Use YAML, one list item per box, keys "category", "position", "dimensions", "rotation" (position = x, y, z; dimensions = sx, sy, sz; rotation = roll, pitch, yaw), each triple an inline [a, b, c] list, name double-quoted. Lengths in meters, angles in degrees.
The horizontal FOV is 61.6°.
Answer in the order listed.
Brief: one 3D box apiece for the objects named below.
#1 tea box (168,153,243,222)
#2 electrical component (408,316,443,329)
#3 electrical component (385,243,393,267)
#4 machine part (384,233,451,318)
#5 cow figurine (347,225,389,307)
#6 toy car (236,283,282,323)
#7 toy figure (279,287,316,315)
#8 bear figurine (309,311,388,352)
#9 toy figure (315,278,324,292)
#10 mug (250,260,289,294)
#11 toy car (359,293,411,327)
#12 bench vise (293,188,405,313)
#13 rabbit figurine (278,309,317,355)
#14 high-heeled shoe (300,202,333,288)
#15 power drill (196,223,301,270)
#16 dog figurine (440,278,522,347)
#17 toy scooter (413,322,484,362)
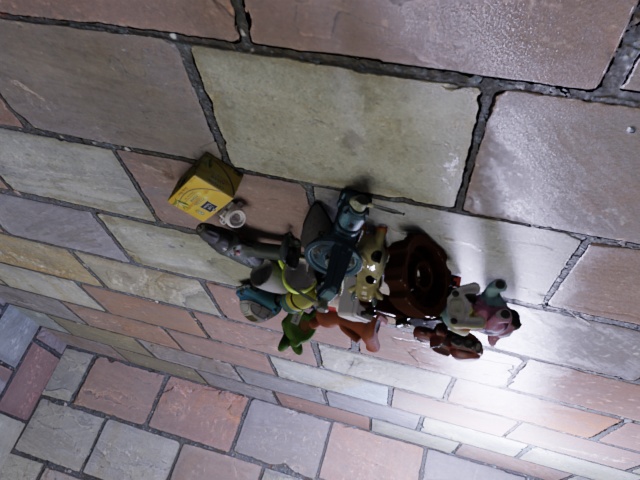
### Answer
- category: "tea box"
  position: [-0.252, -0.111, 1.169]
  dimensions: [0.098, 0.068, 0.170]
  rotation: [31, 149, -21]
- category: "electrical component"
  position: [0.293, 0.209, 1.430]
  dimensions: [0.134, 0.058, 0.114]
  rotation: [-10, 139, 42]
- category: "electrical component"
  position: [0.189, 0.067, 1.217]
  dimensions: [0.048, 0.075, 0.119]
  rotation: [2, 144, 29]
- category: "machine part"
  position: [0.206, 0.077, 1.131]
  dimensions: [0.179, 0.179, 0.056]
  rotation: [37, 149, -31]
- category: "cow figurine"
  position: [0.110, 0.064, 1.205]
  dimensions: [0.086, 0.127, 0.194]
  rotation: [14, 151, 19]
- category: "toy car"
  position: [-0.191, 0.201, 1.659]
  dimensions: [0.161, 0.103, 0.109]
  rotation: [35, 147, -32]
- category: "toy figure"
  position: [-0.062, 0.168, 1.533]
  dimensions: [0.082, 0.089, 0.180]
  rotation: [24, 149, -20]
- category: "bear figurine"
  position: [0.079, 0.235, 1.542]
  dimensions: [0.196, 0.120, 0.131]
  rotation: [6, 153, 25]
- category: "toy figure"
  position: [0.027, 0.117, 1.390]
  dimensions: [0.064, 0.057, 0.154]
  rotation: [11, -176, 9]
- category: "mug"
  position: [-0.137, 0.110, 1.489]
  dimensions: [0.110, 0.081, 0.107]
  rotation: [-8, 149, 41]
- category: "toy car"
  position: [0.160, 0.163, 1.347]
  dimensions: [0.202, 0.089, 0.053]
  rotation: [18, 155, -40]
- category: "bench vise"
  position: [0.039, 0.025, 1.044]
  dimensions: [0.129, 0.241, 0.223]
  rotation: [28, 143, -14]
- category: "rabbit figurine"
  position: [-0.071, 0.283, 1.710]
  dimensions: [0.121, 0.159, 0.170]
  rotation: [15, 169, -13]
- category: "high-heeled shoe"
  position: [-0.003, -0.004, 1.249]
  dimensions: [0.086, 0.145, 0.248]
  rotation: [1, 122, -2]
- category: "power drill"
  position: [-0.162, 0.018, 1.305]
  dimensions: [0.207, 0.086, 0.231]
  rotation: [-2, 158, 21]
- category: "dog figurine"
  position: [0.382, 0.187, 1.271]
  dimensions: [0.192, 0.108, 0.219]
  rotation: [-11, 150, 9]
- category: "toy scooter"
  position: [0.325, 0.249, 1.334]
  dimensions: [0.184, 0.075, 0.135]
  rotation: [17, 162, 6]
